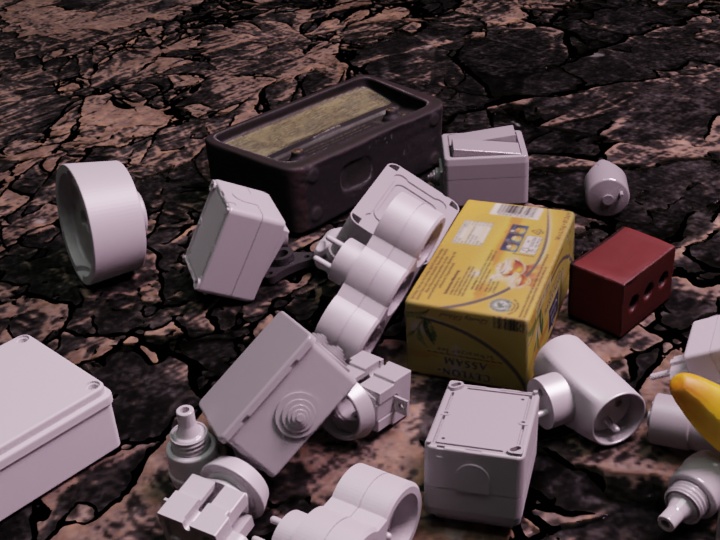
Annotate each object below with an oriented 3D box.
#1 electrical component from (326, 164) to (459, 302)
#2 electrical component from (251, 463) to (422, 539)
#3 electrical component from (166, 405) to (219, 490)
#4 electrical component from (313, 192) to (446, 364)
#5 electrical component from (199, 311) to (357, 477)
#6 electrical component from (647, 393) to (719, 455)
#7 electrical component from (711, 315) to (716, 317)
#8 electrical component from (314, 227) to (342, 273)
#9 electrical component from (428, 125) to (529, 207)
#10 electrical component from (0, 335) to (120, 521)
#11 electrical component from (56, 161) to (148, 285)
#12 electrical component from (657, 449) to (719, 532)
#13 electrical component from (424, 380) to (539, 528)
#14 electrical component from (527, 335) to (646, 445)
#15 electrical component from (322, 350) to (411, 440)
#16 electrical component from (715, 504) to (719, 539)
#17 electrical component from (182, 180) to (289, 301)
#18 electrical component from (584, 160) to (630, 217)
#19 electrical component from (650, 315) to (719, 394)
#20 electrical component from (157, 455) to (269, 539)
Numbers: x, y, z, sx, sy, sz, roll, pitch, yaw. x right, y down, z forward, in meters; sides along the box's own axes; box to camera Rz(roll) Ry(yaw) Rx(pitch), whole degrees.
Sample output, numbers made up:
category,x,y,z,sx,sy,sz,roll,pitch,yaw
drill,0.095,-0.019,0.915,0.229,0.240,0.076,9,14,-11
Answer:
category,x,y,z,sx,sy,sz,roll,pitch,yaw
electrical component,0.027,-0.030,0.916,0.078,0.057,0.113,33,37,1
electrical component,-0.029,0.164,0.633,0.074,0.052,0.138,15,36,29
electrical component,-0.112,0.117,0.712,0.035,0.061,0.035,-3,31,2
electrical component,0.000,0.000,0.826,0.074,0.052,0.138,30,85,12
electrical component,-0.055,0.082,0.720,0.099,0.048,0.100,-49,18,-5
electrical component,0.226,0.104,0.717,0.065,0.044,0.044,8,33,27
electrical component,0.265,0.058,0.790,0.040,0.040,0.046,7,26,18
electrical component,-0.017,-0.022,0.956,0.035,0.035,0.061,7,31,17
electrical component,0.114,-0.101,1.047,0.096,0.061,0.061,-2,31,2
electrical component,-0.243,0.107,0.747,0.109,0.056,0.109,23,41,37
electrical component,-0.224,-0.045,0.953,0.060,0.108,0.108,-14,32,-27
electrical component,0.205,0.140,0.666,0.035,0.035,0.061,25,44,38
electrical component,0.081,0.117,0.698,0.062,0.061,0.096,5,24,14
electrical component,0.143,0.088,0.748,0.079,0.044,0.077,-15,33,-17
electrical component,0.001,0.090,0.760,0.066,0.048,0.055,20,31,34
electrical component,0.240,0.153,0.627,0.066,0.047,0.076,-2,24,3
electrical component,-0.107,-0.018,0.918,0.061,0.096,0.061,14,23,-27
electrical component,0.233,-0.083,1.023,0.040,0.040,0.078,1,31,8
electrical component,0.241,0.074,0.748,0.077,0.065,0.047,-19,20,35
electrical component,-0.089,0.150,0.672,0.066,0.048,0.055,14,43,27
